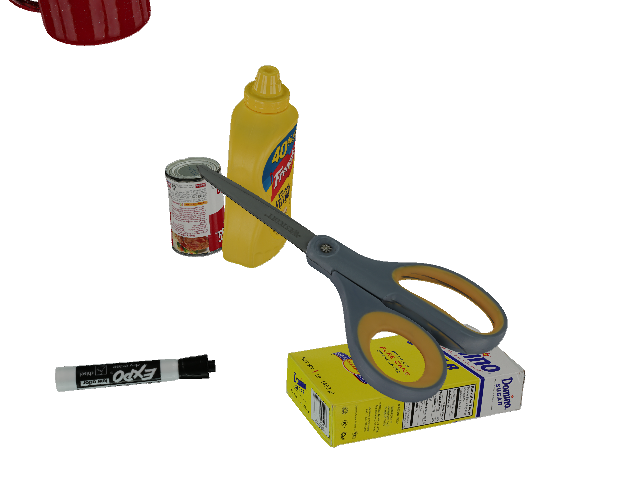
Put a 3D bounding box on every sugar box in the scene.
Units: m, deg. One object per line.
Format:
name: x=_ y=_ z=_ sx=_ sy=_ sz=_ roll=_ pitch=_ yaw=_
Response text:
sugar box: x=0.070 y=0.116 z=0.883 sx=0.176 sy=0.048 sz=0.093 roll=-10 pitch=26 yaw=-22

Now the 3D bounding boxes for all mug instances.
mug: x=-0.183 y=-0.196 z=0.790 sx=0.117 sy=0.081 sz=0.093 roll=-3 pitch=37 yaw=2

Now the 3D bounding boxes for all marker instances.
marker: x=-0.141 y=0.101 z=0.819 sx=0.121 sy=0.020 sz=0.020 roll=-4 pitch=0 yaw=-5

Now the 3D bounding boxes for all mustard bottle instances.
mustard bottle: x=-0.054 y=-0.074 z=0.994 sx=0.058 sy=0.192 sz=0.096 roll=18 pitch=39 yaw=15

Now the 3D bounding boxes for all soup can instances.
soup can: x=-0.149 y=-0.041 z=1.277 sx=0.068 sy=0.102 sz=0.068 roll=-2 pitch=28 yaw=1

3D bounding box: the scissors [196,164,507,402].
scissors: x=0.001 y=0.023 z=0.582 sx=0.202 sy=0.096 sz=0.016 roll=22 pitch=-40 yaw=11
